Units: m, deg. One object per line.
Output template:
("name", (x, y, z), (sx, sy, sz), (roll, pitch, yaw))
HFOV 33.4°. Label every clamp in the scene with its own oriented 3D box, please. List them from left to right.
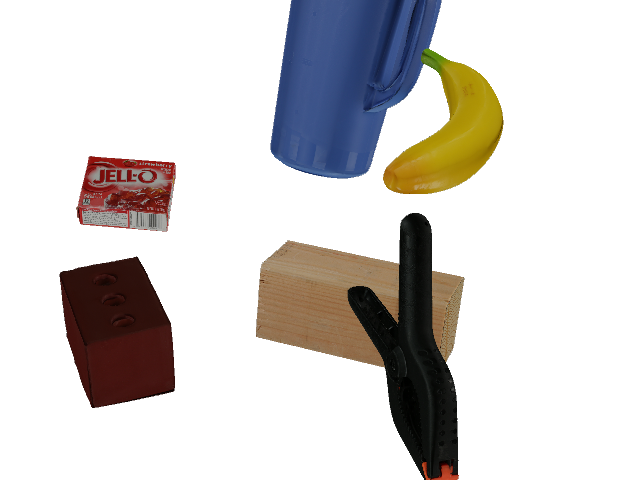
("clamp", (0.077, 0.092, 0.878), (0.036, 0.210, 0.165), (-6, -30, -19))

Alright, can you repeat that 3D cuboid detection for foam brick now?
("foam brick", (-0.126, 0.056, 0.657), (0.052, 0.051, 0.078), (-11, 36, -21))

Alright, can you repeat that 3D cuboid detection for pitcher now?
("pitcher", (0.030, -0.187, 1.076), (0.145, 0.243, 0.149), (12, 19, -2))

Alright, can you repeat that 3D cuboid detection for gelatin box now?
("gelatin box", (-0.193, -0.048, 1.064), (0.089, 0.073, 0.030), (5, -43, -4))

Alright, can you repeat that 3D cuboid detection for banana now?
("banana", (0.090, -0.077, 0.736), (0.069, 0.037, 0.197), (10, 33, 7))

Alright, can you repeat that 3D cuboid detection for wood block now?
("wood block", (0.042, 0.074, 1.170), (0.206, 0.091, 0.090), (12, 22, 16))
